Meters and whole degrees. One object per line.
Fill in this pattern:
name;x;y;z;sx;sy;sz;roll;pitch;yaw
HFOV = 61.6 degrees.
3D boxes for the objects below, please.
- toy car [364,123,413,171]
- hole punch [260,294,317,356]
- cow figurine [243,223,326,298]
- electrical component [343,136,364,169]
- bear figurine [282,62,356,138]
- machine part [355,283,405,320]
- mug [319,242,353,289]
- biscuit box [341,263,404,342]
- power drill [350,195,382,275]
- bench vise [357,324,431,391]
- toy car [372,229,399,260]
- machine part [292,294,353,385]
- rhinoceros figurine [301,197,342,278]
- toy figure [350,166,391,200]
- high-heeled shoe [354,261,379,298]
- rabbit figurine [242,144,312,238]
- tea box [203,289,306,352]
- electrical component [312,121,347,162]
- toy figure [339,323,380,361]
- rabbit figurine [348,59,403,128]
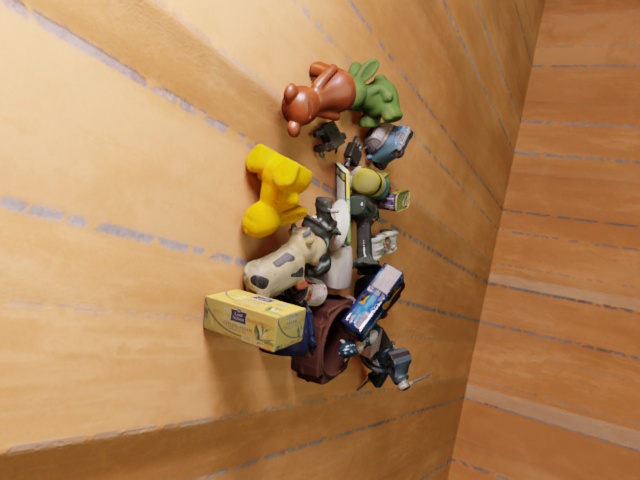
toy car;0.172;-0.264;1.447;0.103;0.162;0.109;31;75;-12
hole punch;-0.075;0.193;1.167;0.092;0.116;0.142;-29;124;-44
cow figurine;-0.071;0.045;1.111;0.195;0.086;0.127;-27;121;-27
electrical component;0.087;-0.221;1.402;0.063;0.021;0.094;48;58;-55
bear figurine;-0.021;-0.294;1.128;0.196;0.132;0.120;-30;125;-31
machine part;0.164;0.163;1.487;0.179;0.056;0.179;-37;152;-24
mug;0.047;0.055;1.352;0.110;0.081;0.107;-87;-172;-67
biscuit box;0.135;0.156;1.352;0.202;0.059;0.062;-50;152;-22
power drill;0.128;-0.013;1.436;0.232;0.086;0.207;38;52;-66
bench vise;0.198;0.385;1.640;0.129;0.224;0.240;-21;145;-32
toy car;0.180;0.015;1.602;0.201;0.056;0.073;-19;116;-57
machine part;0.017;0.249;1.366;0.201;0.087;0.200;-14;110;-60
rhinoceros figurine;-0.003;-0.004;1.221;0.112;0.073;0.190;-8;113;-26
toy figure;0.143;-0.152;1.453;0.180;0.089;0.082;12;80;-58
high-heeled shoe;0.177;0.162;1.628;0.145;0.086;0.248;-63;144;-16
rabbit figurine;-0.096;-0.082;1.068;0.173;0.122;0.162;-63;159;-1
tea box;-0.123;0.146;1.003;0.098;0.170;0.068;-8;106;-60
electrical component;0.021;-0.234;1.265;0.078;0.045;0.102;56;42;-14
toy figure;0.102;0.256;1.376;0.064;0.058;0.154;57;38;3
rabbit figurine;0.115;-0.361;1.320;0.170;0.121;0.159;-4;99;-44
